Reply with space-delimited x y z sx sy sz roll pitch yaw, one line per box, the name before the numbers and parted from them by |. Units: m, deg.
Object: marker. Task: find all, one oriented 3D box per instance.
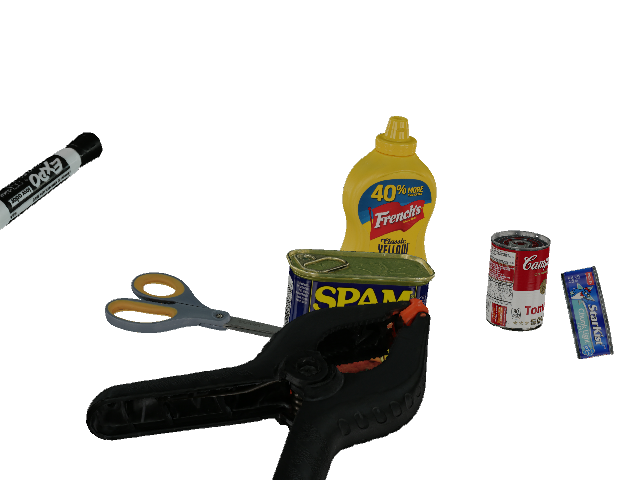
marker | -0.171 -0.038 0.657 0.020 0.020 0.121 0 28 25

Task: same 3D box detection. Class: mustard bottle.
mustard bottle | 0.069 -0.032 1.083 0.096 0.192 0.058 -2 22 -17

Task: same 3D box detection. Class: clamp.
clamp | -0.004 0.078 0.478 0.171 0.039 0.120 -23 48 -29

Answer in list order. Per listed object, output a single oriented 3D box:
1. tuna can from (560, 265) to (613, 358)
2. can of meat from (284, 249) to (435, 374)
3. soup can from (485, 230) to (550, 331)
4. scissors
tuna can | 0.253 0.069 1.016 0.034 0.086 0.086 -11 -2 12
can of meat | 0.024 0.055 0.755 0.102 0.084 0.057 3 16 -10
soup can | 0.228 0.047 1.240 0.068 0.102 0.068 1 17 -1
scissors | -0.104 0.065 1.029 0.201 0.016 0.096 3 33 -4
